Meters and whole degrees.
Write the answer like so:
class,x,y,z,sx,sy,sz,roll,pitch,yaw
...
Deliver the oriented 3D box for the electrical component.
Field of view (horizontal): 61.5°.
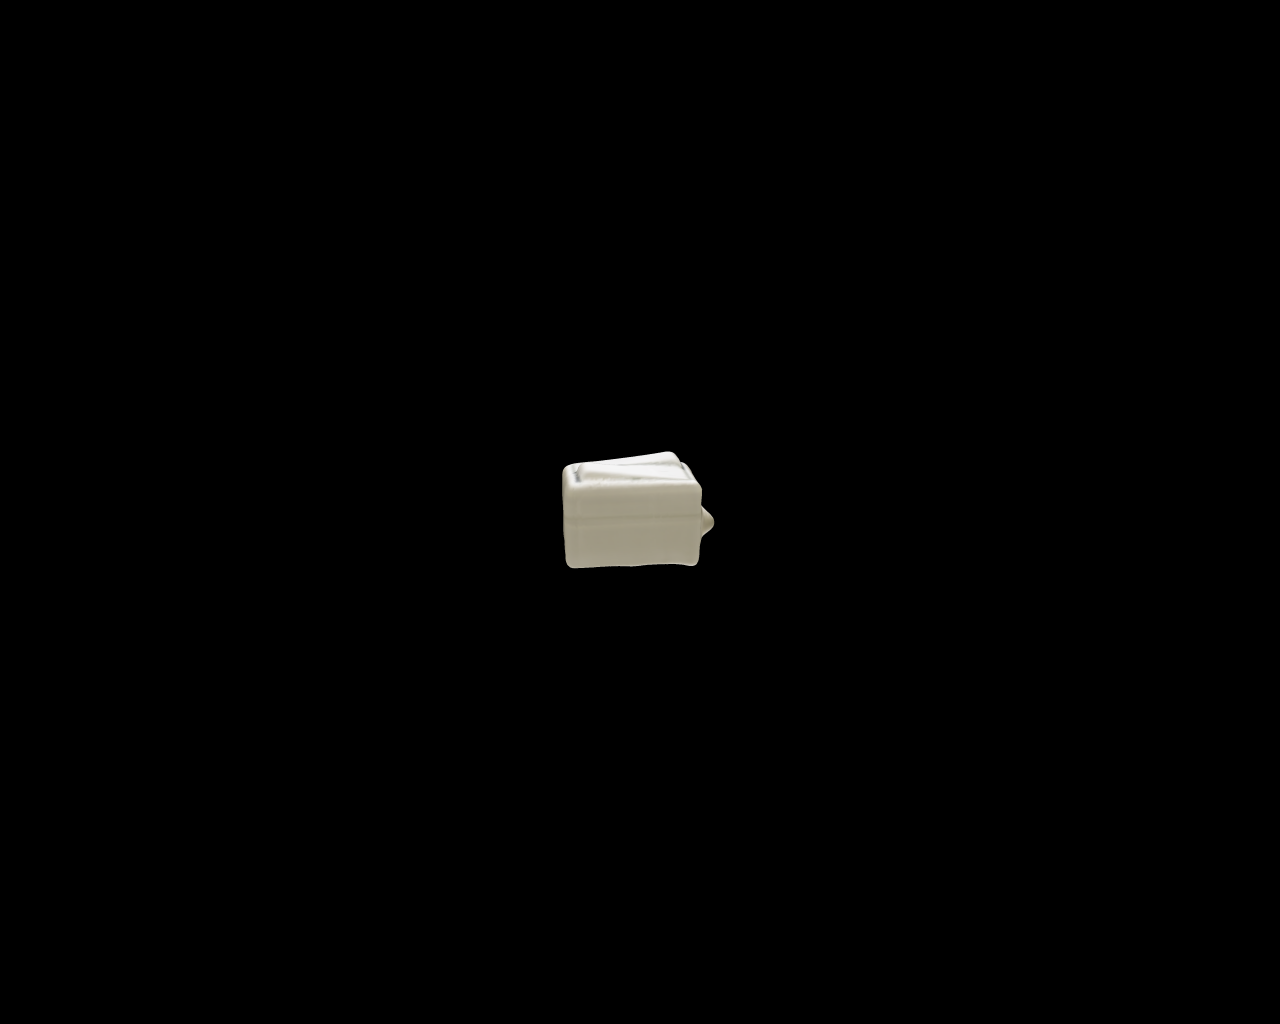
class,x,y,z,sx,sy,sz,roll,pitch,yaw
electrical component,0.001,-0.003,0.650,0.096,0.061,0.062,-1,16,-5
